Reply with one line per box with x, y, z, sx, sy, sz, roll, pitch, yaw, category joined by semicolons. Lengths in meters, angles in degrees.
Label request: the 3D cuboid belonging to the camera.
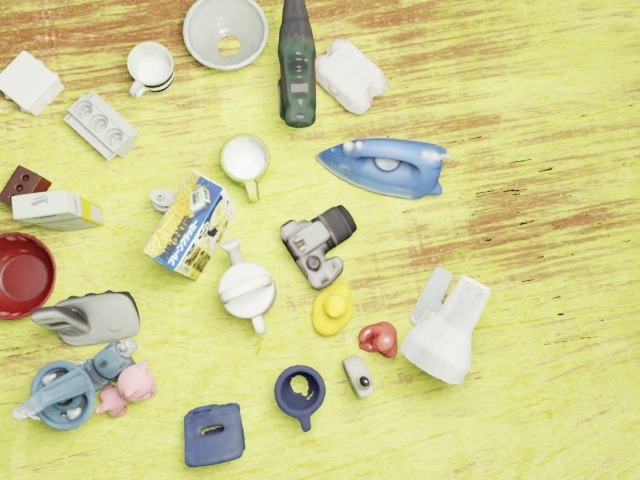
0.010;0.004;1.087;0.137;0.101;0.143;-33;85;-7;camera

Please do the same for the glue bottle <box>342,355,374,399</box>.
0.072;0.247;1.018;0.037;0.173;0.078;-20;83;-5;glue bottle

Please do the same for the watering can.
-0.134;0.083;1.020;0.101;0.194;0.173;-42;85;-8;watering can

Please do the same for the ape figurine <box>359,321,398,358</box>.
0.115;0.189;1.070;0.076;0.092;0.078;-40;85;-8;ape figurine

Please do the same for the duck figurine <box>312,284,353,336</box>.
0.026;0.130;1.077;0.077;0.086;0.105;26;81;1;duck figurine

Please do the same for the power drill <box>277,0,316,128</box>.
-0.044;-0.310;1.076;0.075;0.208;0.230;-4;82;-3;power drill

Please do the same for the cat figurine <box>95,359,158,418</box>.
-0.343;0.268;1.021;0.128;0.117;0.067;-35;85;-7;cat figurine

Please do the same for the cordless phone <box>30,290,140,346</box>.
-0.406;0.135;1.003;0.147;0.185;0.094;-13;82;-5;cordless phone

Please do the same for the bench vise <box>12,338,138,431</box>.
-0.419;0.234;0.970;0.121;0.219;0.207;34;81;3;bench vise

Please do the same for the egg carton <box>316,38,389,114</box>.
0.058;-0.329;1.154;0.150;0.069;0.107;42;82;4;egg carton

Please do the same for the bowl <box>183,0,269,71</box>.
-0.185;-0.407;1.150;0.167;0.074;0.167;0;82;-3;bowl

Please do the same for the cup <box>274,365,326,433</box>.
-0.034;0.285;1.046;0.091;0.095;0.118;-11;82;-4;cup

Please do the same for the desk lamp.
0.224;0.144;1.021;0.118;0.213;0.203;27;81;2;desk lamp

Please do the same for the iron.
0.121;-0.157;1.096;0.258;0.141;0.119;8;81;-2;iron

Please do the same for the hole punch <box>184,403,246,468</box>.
-0.192;0.348;1.030;0.108;0.091;0.101;-9;82;-4;hole punch
